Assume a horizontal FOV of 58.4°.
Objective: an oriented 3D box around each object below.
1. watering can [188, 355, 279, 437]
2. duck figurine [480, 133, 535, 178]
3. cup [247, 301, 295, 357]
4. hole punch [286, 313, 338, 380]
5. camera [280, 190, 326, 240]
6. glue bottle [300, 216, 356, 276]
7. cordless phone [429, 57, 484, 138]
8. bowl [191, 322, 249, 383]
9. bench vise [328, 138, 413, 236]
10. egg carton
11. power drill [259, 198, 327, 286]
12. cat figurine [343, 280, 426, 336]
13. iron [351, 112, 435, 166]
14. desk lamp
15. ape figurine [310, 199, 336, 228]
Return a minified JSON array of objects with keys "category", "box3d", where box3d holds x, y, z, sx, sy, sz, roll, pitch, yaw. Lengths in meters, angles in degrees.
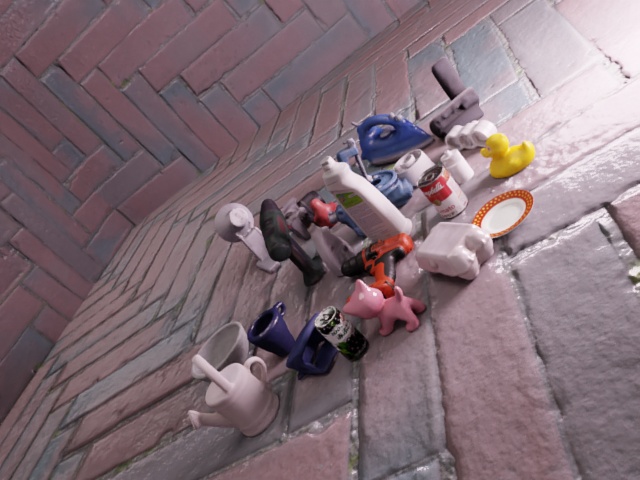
[{"category":"watering can","box3d":[-0.184,0.301,1.132,0.100,0.194,0.173,-15,35,48]},{"category":"duck figurine","box3d":[0.385,-0.187,1.193,0.104,0.086,0.077,-23,30,40]},{"category":"cup","box3d":[-0.095,0.206,1.283,0.091,0.095,0.118,-12,38,51]},{"category":"hole punch","box3d":[-0.025,0.214,1.159,0.100,0.091,0.109,-19,32,44]},{"category":"camera","box3d":[-0.049,-0.087,1.719,0.137,0.101,0.143,-45,23,-5]},{"category":"glue bottle","box3d":[0.012,0.005,1.358,0.037,0.173,0.078,-17,34,47]},{"category":"cordless phone","box3d":[0.322,-0.367,1.486,0.147,0.185,0.094,-42,23,2]},{"category":"bowl","box3d":[-0.228,0.285,1.392,0.167,0.075,0.167,-35,24,19]},{"category":"bench vise","box3d":[0.094,-0.124,1.391,0.207,0.220,0.121,-45,23,-3]},{"category":"egg carton","box3d":[0.248,0.021,1.075,0.107,0.069,0.150,-50,23,-16]},{"category":"power drill","box3d":[-0.076,0.010,1.450,0.075,0.209,0.229,-38,23,12]},{"category":"cat figurine","box3d":[0.111,0.118,1.066,0.127,0.118,0.067,-22,30,41]},{"category":"iron","box3d":[0.200,-0.311,1.648,0.257,0.142,0.119,-6,42,55]},{"category":"desk lamp","box3d":[-0.208,-0.018,1.713,0.118,0.214,0.202,-49,23,-13]},{"category":"ape figurine","box3d":[0.009,-0.082,1.626,0.077,0.092,0.076,-38,23,13]}]
